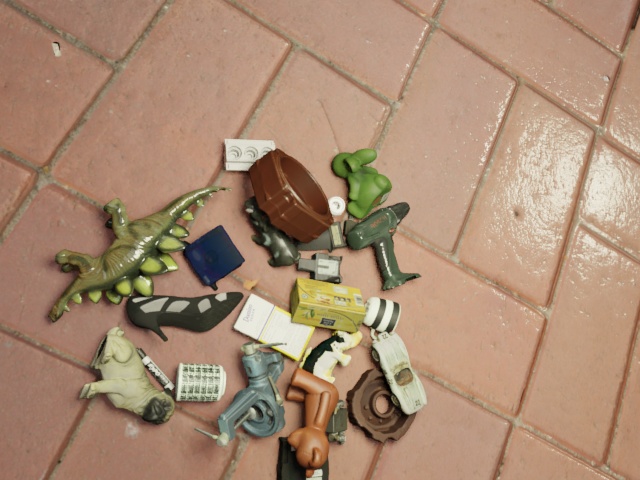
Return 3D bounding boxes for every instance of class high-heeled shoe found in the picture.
[{"bbox_3d":[-0.311,0.144,1.237,0.249,0.086,0.145,-24,55,-38],"label":"high-heeled shoe"}]

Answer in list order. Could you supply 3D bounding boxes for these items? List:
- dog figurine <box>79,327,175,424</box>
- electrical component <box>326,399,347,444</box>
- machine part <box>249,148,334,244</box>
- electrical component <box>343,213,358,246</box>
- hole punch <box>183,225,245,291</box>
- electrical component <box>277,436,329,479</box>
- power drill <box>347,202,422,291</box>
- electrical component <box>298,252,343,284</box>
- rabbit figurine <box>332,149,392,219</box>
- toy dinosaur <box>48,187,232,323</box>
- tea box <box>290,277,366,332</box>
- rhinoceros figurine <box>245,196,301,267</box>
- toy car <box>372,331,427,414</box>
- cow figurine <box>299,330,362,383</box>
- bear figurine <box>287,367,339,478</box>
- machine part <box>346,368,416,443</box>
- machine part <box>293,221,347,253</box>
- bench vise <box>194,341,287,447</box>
[{"bbox_3d":[-0.392,0.294,1.158,0.190,0.121,0.172,24,75,-26],"label":"dog figurine"},{"bbox_3d":[0.043,0.428,1.266,0.078,0.045,0.102,23,64,-48],"label":"electrical component"},{"bbox_3d":[-0.064,-0.106,1.272,0.200,0.087,0.201,32,31,-45],"label":"machine part"},{"bbox_3d":[0.093,-0.026,1.411,0.063,0.021,0.094,10,75,-16],"label":"electrical component"},{"bbox_3d":[-0.246,0.036,1.256,0.116,0.092,0.142,-34,94,-18],"label":"hole punch"},{"bbox_3d":[-0.040,0.520,1.231,0.115,0.058,0.134,6,76,-14],"label":"electrical component"},{"bbox_3d":[0.189,0.017,1.395,0.232,0.086,0.207,-19,91,-38],"label":"power drill"},{"bbox_3d":[-0.003,0.071,1.346,0.119,0.048,0.075,4,77,-17],"label":"electrical component"},{"bbox_3d":[0.092,-0.162,1.383,0.121,0.159,0.170,-39,74,-20],"label":"rabbit figurine"},{"bbox_3d":[-0.403,0.011,1.185,0.198,0.105,0.471,41,77,4],"label":"toy dinosaur"},{"bbox_3d":[0.017,0.157,1.301,0.170,0.068,0.098,12,32,-14],"label":"tea box"},{"bbox_3d":[-0.120,-0.019,1.295,0.073,0.112,0.190,-33,97,-19],"label":"rhinoceros figurine"},{"bbox_3d":[0.190,0.317,1.294,0.073,0.056,0.201,-21,84,-24],"label":"toy car"},{"bbox_3d":[0.026,0.270,1.304,0.098,0.068,0.167,40,68,0],"label":"cow figurine"},{"bbox_3d":[-0.031,0.405,1.187,0.132,0.120,0.196,20,52,4],"label":"bear figurine"},{"bbox_3d":[0.152,0.402,1.319,0.179,0.056,0.179,5,74,-18],"label":"machine part"},{"bbox_3d":[-0.003,-0.004,1.367,0.139,0.039,0.084,-12,86,-21],"label":"machine part"},{"bbox_3d":[-0.151,0.346,1.167,0.240,0.129,0.223,-33,122,-57],"label":"bench vise"}]
